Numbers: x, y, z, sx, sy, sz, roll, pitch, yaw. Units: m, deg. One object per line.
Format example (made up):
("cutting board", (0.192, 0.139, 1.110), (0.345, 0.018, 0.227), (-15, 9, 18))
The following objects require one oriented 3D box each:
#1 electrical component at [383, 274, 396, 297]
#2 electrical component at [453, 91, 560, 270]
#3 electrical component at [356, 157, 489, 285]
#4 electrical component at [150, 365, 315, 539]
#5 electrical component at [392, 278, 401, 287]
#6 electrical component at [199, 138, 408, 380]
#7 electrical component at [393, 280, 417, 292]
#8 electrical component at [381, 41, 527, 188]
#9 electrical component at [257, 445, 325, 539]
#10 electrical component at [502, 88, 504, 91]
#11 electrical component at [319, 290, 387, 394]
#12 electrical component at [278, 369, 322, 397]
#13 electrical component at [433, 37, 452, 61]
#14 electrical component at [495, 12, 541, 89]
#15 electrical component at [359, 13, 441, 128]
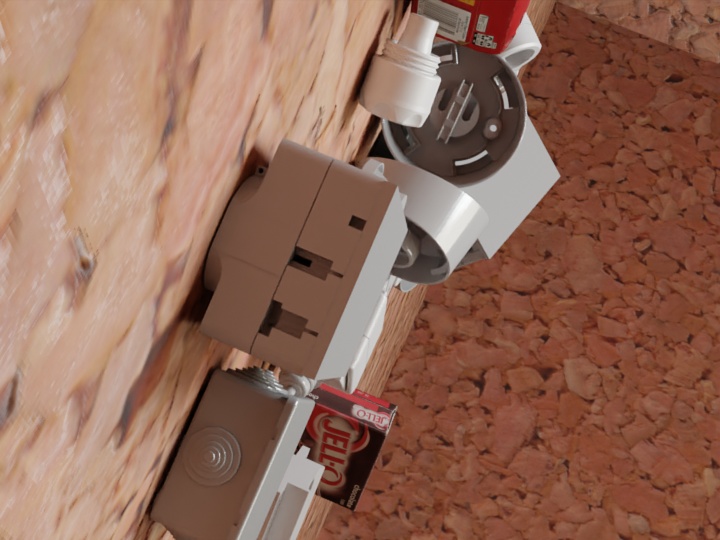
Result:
("electrical component", (0.000, 0.000, 0.797), (0.055, 0.050, 0.089), (101, 14, -65))
("electrical component", (0.111, -0.088, 1.030), (0.060, 0.105, 0.186), (-21, -165, 39))
("electrical component", (0.033, -0.037, 0.733), (0.064, 0.099, 0.099), (-58, 171, -24))
("electrical component", (-0.067, 0.102, 0.583), (0.099, 0.048, 0.099), (67, 46, -82))
("electrical component", (0.027, -0.029, 0.950), (0.077, 0.047, 0.065), (-42, 154, -77))
("electrical component", (-0.024, 0.000, 0.518), (0.150, 0.062, 0.089), (51, 62, -83))
("electrical component", (0.050, -0.029, 1.062), (0.099, 0.064, 0.099), (24, 90, -86))
("electrical component", (0.065, -0.109, 0.746), (0.064, 0.099, 0.099), (-71, -177, -79))
("electrical component", (-0.078, 0.178, 0.712), (0.079, 0.063, 0.121), (-45, 157, -75))
("electrical component", (0.093, -0.110, 1.167), (0.105, 0.060, 0.186), (28, 85, -84))
("electrical component", (-0.023, 0.043, 0.693), (0.096, 0.062, 0.061), (95, 19, -72))
("electrical component", (-0.037, 0.064, 0.757), (0.078, 0.040, 0.040), (-60, 171, -47))
("electrical component", (0.062, -0.140, 0.851), (0.079, 0.044, 0.077), (102, 12, -62))
("electrical component", (0.097, -0.189, 0.911), (0.052, 0.073, 0.138), (-19, 170, -21))
("electrical component", (0.027, -0.118, 0.630), (0.043, 0.043, 0.062), (-47, 158, -73))
